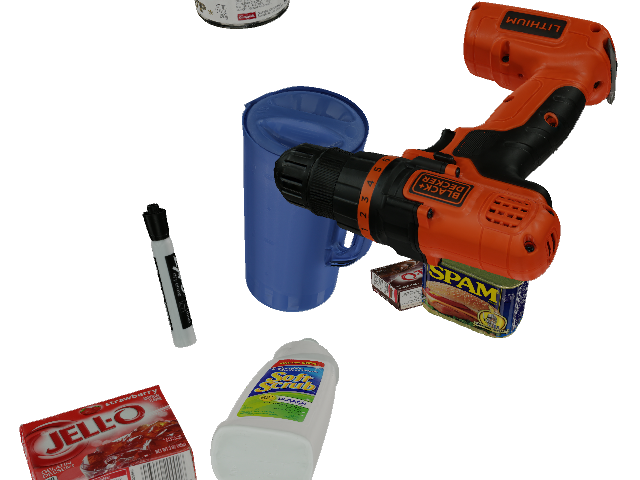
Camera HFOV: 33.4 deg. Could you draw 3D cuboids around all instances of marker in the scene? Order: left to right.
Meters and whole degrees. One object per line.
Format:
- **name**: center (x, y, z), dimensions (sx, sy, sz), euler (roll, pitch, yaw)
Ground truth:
- **marker**: center (-0.123, 0.029, 0.870), dimensions (0.020, 0.121, 0.020), euler (-10, 16, 3)

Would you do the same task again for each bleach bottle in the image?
- **bleach bottle**: center (-0.038, 0.164, 1.109), dimensions (0.102, 0.068, 0.250), euler (5, 20, 6)

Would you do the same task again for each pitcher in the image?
- **pitcher**: center (-0.017, -0.033, 1.178), dimensions (0.145, 0.243, 0.149), euler (1, 42, -6)

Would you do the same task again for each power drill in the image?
- **power drill**: center (0.086, -0.068, 0.660), dimensions (0.185, 0.187, 0.057), euler (20, -31, 28)

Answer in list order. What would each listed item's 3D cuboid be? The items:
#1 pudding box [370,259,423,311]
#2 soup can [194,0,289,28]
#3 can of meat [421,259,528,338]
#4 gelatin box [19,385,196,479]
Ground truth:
- **pudding box**: center (0.144, 0.061, 1.586), dimensions (0.113, 0.039, 0.090), euler (-16, 24, -20)
- **soup can**: center (-0.056, -0.202, 0.712), dimensions (0.068, 0.102, 0.068), euler (-2, 41, 2)
- **can of meat**: center (0.142, 0.036, 0.986), dimensions (0.102, 0.084, 0.057), euler (23, 54, 22)
- **gelatin box**: center (-0.126, 0.125, 0.627), dimensions (0.089, 0.030, 0.073), euler (-14, 27, -18)
